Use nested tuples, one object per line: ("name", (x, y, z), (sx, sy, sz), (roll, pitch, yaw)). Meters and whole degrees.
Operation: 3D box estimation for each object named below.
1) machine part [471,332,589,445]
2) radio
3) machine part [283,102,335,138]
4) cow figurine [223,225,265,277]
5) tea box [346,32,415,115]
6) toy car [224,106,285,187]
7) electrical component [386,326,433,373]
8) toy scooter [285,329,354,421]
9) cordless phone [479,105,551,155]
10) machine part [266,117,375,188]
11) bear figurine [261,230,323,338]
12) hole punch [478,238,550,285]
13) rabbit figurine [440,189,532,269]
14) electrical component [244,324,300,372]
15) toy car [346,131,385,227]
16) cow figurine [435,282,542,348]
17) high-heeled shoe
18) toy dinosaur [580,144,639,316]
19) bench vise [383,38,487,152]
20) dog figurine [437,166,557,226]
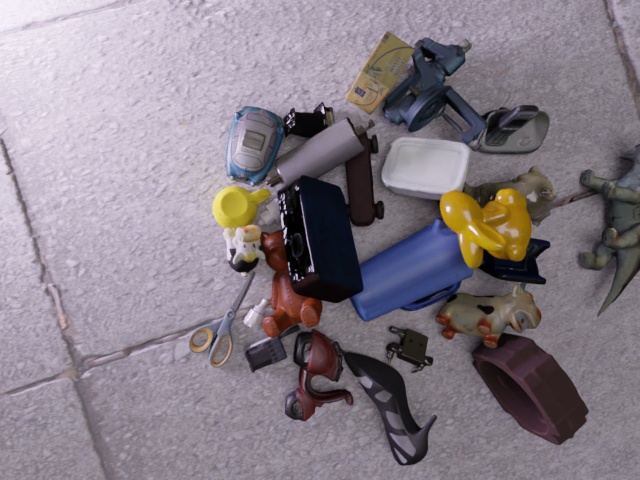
("machine part", (0.410, 0.285, 1.060), (0.087, 0.201, 0.201), (-35, 92, -10))
("radio", (-0.002, -0.003, 1.014), (0.131, 0.073, 0.229), (14, 54, -44))
("machine part", (-0.017, -0.235, 1.080), (0.139, 0.039, 0.084), (-12, 95, -45))
("cow figurine", (-0.143, 0.021, 1.012), (0.068, 0.167, 0.098), (-4, 87, -13))
("tea box", (0.115, -0.323, 1.061), (0.068, 0.169, 0.098), (32, 85, -6))
("toy car", (-0.133, -0.192, 1.056), (0.109, 0.103, 0.161), (18, 83, -6))
("electrical component", (0.184, 0.229, 1.113), (0.102, 0.045, 0.078), (18, 57, -9))
("toy scooter", (0.008, 0.272, 1.070), (0.135, 0.075, 0.183), (9, 90, -7))
("cordless phone", (0.415, -0.239, 1.093), (0.147, 0.184, 0.088), (0, 83, -8))
("machine part", (0.000, -0.168, 1.060), (0.243, 0.079, 0.079), (-30, 92, 11))
("bear figurine", (-0.064, 0.070, 1.043), (0.120, 0.132, 0.195), (-15, 97, 17))
("hole punch", (0.401, 0.036, 1.112), (0.142, 0.116, 0.092), (3, 94, -6))
("rabbit figurine", (0.294, -0.025, 0.995), (0.173, 0.122, 0.162), (26, 49, -20))
("electrical component", (-0.089, 0.212, 1.060), (0.119, 0.075, 0.047), (-22, 90, -11))
("toy car", (0.082, -0.128, 1.108), (0.089, 0.053, 0.202), (-6, 87, 12))
("cow figurine", (0.343, 0.144, 1.071), (0.085, 0.195, 0.127), (55, 54, -31))
("high-heeled shoe", (0.125, 0.346, 1.101), (0.249, 0.086, 0.145), (37, 115, 13))
("toy dinosaur", (0.676, -0.039, 1.160), (0.192, 0.131, 0.404), (3, 94, -7))
("bench vise", (0.258, -0.286, 1.095), (0.223, 0.128, 0.241), (-40, 76, 0))
("dog figurine", (0.353, -0.084, 1.089), (0.191, 0.172, 0.121), (-2, 77, -15))
